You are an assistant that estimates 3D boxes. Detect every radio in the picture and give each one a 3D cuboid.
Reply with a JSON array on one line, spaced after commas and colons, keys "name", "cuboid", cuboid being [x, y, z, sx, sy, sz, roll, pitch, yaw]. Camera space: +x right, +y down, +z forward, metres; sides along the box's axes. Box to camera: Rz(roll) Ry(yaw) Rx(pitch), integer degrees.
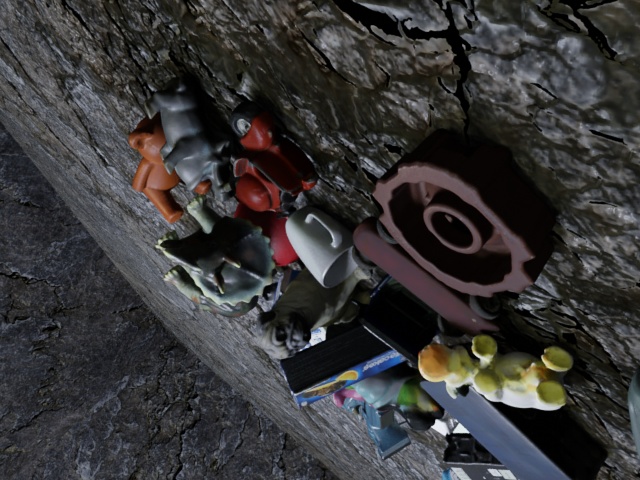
[{"name": "radio", "cuboid": [0.261, 0.244, 0.735, 0.229, 0.073, 0.131, 42, 156, 2]}]

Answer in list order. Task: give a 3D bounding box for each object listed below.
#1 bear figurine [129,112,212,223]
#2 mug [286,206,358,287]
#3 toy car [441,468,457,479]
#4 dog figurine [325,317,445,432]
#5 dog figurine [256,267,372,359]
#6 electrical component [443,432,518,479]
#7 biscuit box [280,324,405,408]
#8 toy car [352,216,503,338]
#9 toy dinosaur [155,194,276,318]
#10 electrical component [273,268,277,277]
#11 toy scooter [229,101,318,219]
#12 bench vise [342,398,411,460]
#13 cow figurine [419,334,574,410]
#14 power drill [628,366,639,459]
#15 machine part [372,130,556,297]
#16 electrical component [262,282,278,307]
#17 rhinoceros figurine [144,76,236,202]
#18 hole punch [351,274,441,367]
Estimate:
[{"name": "bear figurine", "cuboid": [-0.249, -0.131, 0.903, 0.132, 0.120, 0.196, 42, 152, -4]}, {"name": "mug", "cuboid": [-0.002, -0.002, 0.750, 0.107, 0.081, 0.109, 42, 163, 27]}, {"name": "toy car", "cuboid": [0.295, 0.437, 0.973, 0.162, 0.109, 0.102, 27, 139, 52]}, {"name": "dog figurine", "cuboid": [0.120, 0.212, 0.885, 0.219, 0.191, 0.108, -3, 144, 18]}, {"name": "dog figurine", "cuboid": [-0.016, 0.117, 0.829, 0.121, 0.190, 0.172, 28, 153, 34]}, {"name": "electrical component", "cuboid": [0.277, 0.349, 0.850, 0.134, 0.058, 0.114, -10, 136, 29]}, {"name": "biscuit box", "cuboid": [0.045, 0.178, 0.813, 0.059, 0.203, 0.063, 80, 164, -51]}, {"name": "toy car", "cuboid": [0.127, 0.042, 0.640, 0.202, 0.053, 0.089, 37, 143, 3]}, {"name": "toy dinosaur", "cuboid": [-0.159, 0.065, 0.889, 0.192, 0.131, 0.404, 40, 159, 19]}, {"name": "electrical component", "cuboid": [-0.102, 0.043, 0.918, 0.063, 0.021, 0.093, 13, 141, 51]}, {"name": "toy scooter", "cuboid": [-0.059, -0.086, 0.714, 0.135, 0.075, 0.183, 37, 151, 17]}, {"name": "bench vise", "cuboid": [0.090, 0.299, 1.064, 0.241, 0.129, 0.223, 54, 176, 36]}, {"name": "cow figurine", "cuboid": [0.205, 0.159, 0.638, 0.168, 0.068, 0.098, 6, 155, 22]}, {"name": "power drill", "cuboid": [0.387, 0.208, 0.472, 0.231, 0.086, 0.207, 57, 162, -21]}, {"name": "machine part", "cuboid": [0.136, -0.021, 0.521, 0.179, 0.056, 0.179, 36, 157, 18]}, {"name": "electrical component", "cuboid": [-0.045, 0.107, 1.029, 0.119, 0.048, 0.074, -14, 131, 17]}, {"name": "rhinoceros figurine", "cuboid": [-0.183, -0.142, 0.791, 0.073, 0.112, 0.190, 36, 149, 65]}, {"name": "hole punch", "cuboid": [0.118, 0.099, 0.730, 0.142, 0.092, 0.116, 33, -178, 3]}]
